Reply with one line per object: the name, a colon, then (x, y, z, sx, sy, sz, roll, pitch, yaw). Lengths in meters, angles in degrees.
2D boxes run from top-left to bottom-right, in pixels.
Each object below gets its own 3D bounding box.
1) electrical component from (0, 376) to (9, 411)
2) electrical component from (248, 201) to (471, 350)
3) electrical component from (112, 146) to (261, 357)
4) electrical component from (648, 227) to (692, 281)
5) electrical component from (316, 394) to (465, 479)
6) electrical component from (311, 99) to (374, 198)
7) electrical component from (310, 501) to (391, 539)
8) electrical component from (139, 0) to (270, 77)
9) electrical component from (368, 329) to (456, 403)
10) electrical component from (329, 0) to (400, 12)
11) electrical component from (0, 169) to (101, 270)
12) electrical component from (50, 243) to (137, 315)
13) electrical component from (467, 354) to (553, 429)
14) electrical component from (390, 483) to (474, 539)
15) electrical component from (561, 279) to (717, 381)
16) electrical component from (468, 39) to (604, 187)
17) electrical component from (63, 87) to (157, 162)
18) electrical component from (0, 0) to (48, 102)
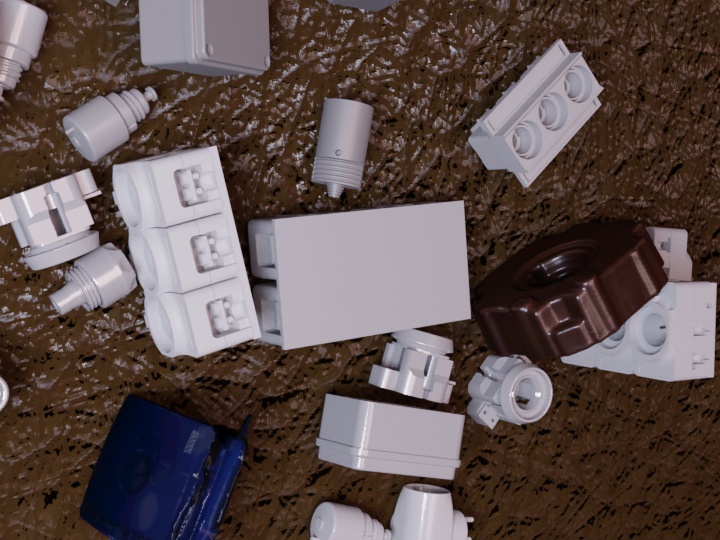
electrical component: (-0.301, 0.101, 0.758, 0.095, 0.059, 0.053, -50, 115, -19)
electrical component: (0.000, 0.000, 0.931, 0.186, 0.060, 0.105, -7, 97, -30)
electrical component: (-0.139, -0.014, 0.830, 0.062, 0.089, 0.150, -18, 102, -29)
electrical component: (0.306, 0.001, 1.119, 0.056, 0.050, 0.089, 2, 92, -31)
electrical component: (0.027, 0.146, 0.945, 0.113, 0.078, 0.057, 12, 83, -31)
electrical component: (-0.016, -0.102, 0.925, 0.043, 0.043, 0.081, 11, 88, -31)
electrical component: (-0.007, 0.230, 0.951, 0.078, 0.040, 0.040, 18, 83, -30)
electrical component: (-0.118, -0.206, 0.823, 0.109, 0.056, 0.108, -12, 101, -67)
electrical component: (0.051, 0.084, 0.968, 0.078, 0.058, 0.057, 17, 87, -30)
electrical component: (0.015, -0.256, 0.904, 0.062, 0.096, 0.061, 2, 93, -31)
electrical component: (-0.228, -0.035, 0.796, 0.078, 0.058, 0.057, -25, 102, -28)
electrical component: (-0.205, 0.011, 0.820, 0.062, 0.043, 0.043, -34, 109, -23)
electrical component: (0.146, 0.115, 1.026, 0.058, 0.057, 0.078, 45, 71, -25)
electrical component: (0.072, 0.240, 0.997, 0.079, 0.044, 0.077, 7, 89, -31)
electrical component: (0.262, 0.052, 1.037, 0.062, 0.150, 0.089, -1, 93, -32)
electrical component: (0.164, -0.148, 1.018, 0.121, 0.063, 0.078, -47, 114, -20)
electrical component: (-0.190, -0.116, 0.823, 0.078, 0.040, 0.040, -39, 111, -24)
electrical component: (-0.255, -0.161, 0.781, 0.040, 0.040, 0.078, 17, 84, -30)
